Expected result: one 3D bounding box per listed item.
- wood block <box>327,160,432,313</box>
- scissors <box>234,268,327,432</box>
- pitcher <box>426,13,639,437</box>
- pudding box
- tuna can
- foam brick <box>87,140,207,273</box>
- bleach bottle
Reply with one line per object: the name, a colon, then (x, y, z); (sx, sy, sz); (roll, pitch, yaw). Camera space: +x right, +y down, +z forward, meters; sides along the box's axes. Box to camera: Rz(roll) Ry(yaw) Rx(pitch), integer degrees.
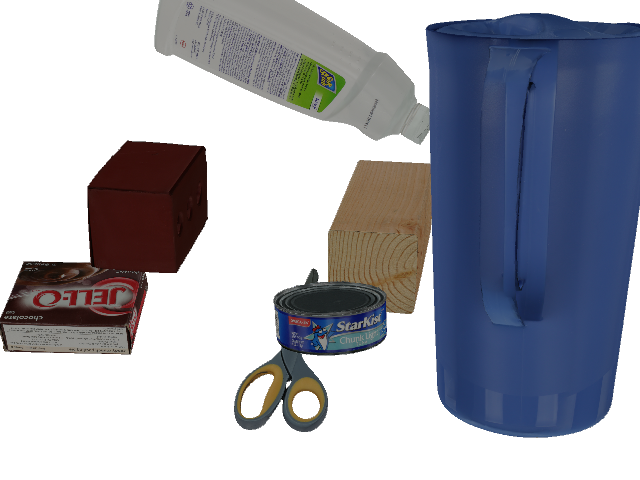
wood block: (0.069, -0.010, 1.156); (0.091, 0.090, 0.206); (4, 25, 9)
scissors: (-0.012, 0.110, 1.040); (0.096, 0.016, 0.201); (21, 50, 19)
pitcher: (0.123, -0.009, 0.628); (0.149, 0.243, 0.145); (-7, 17, -24)
pudding box: (-0.214, 0.058, 0.935); (0.113, 0.039, 0.090); (-1, 33, 1)
tuna can: (0.008, 0.058, 0.807); (0.086, 0.034, 0.086); (-3, 13, 0)
foam brick: (-0.102, -0.022, 0.637); (0.051, 0.053, 0.078); (6, 27, 7)
bleach bottle: (-0.019, -0.151, 0.916); (0.251, 0.068, 0.103); (30, -35, 6)
